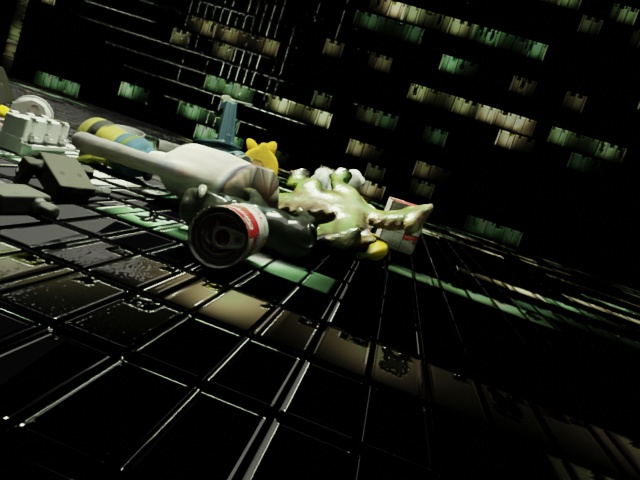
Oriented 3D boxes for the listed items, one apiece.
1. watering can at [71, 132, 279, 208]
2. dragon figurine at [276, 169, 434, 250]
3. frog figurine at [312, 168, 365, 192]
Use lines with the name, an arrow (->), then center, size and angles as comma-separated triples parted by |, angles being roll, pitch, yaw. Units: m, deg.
watering can -> -0.205, -0.105, 0.849 | 0.347, 0.226, 0.103 | 2, -72, -65
dragon figurine -> 0.003, -0.048, 0.956 | 0.246, 0.410, 0.120 | -112, 20, -69
frog figurine -> 0.036, -0.128, 1.286 | 0.122, 0.136, 0.163 | -15, 33, 46
